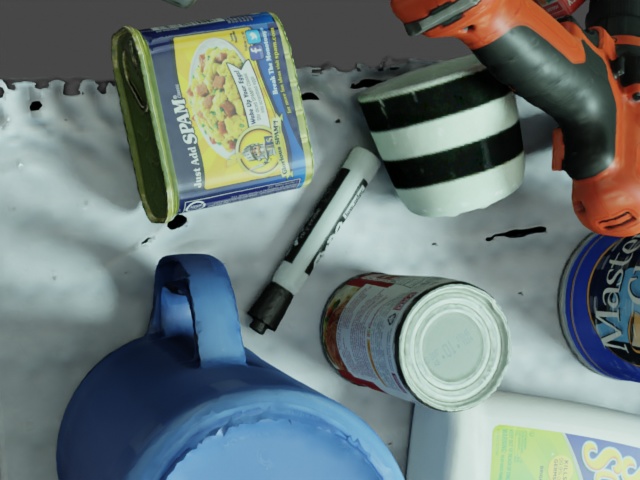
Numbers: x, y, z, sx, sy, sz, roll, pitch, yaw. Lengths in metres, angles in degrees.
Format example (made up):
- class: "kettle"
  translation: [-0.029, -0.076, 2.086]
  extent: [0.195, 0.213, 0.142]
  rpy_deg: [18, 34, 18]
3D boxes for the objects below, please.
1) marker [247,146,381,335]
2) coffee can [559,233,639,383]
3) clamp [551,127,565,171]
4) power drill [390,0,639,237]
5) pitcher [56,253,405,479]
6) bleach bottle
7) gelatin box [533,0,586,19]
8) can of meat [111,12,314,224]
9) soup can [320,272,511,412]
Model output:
- class: "marker"
  translation: [-0.004, 0.001, 0.604]
  extent: [0.020, 0.020, 0.121]
  rpy_deg: [36, 78, -17]
- class: "coffee can"
  translation: [0.222, 0.040, 0.624]
  extent: [0.102, 0.140, 0.103]
  rpy_deg: [0, 90, -21]
- class: "clamp"
  translation: [0.244, -0.071, 0.658]
  extent: [0.210, 0.164, 0.036]
  rpy_deg: [-4, 116, 1]
- class: "power drill"
  translation: [0.123, -0.117, 0.560]
  extent: [0.187, 0.057, 0.184]
  rpy_deg: [35, 48, -30]
- class: "pitcher"
  translation: [-0.048, 0.098, 0.469]
  extent: [0.149, 0.243, 0.145]
  rpy_deg: [44, 77, -8]
- class: "bleach bottle"
  translation: [0.180, 0.141, 0.636]
  extent: [0.250, 0.068, 0.102]
  rpy_deg: [6, 90, -15]
- class: "gelatin box"
  translation: [0.155, -0.192, 0.658]
  extent: [0.089, 0.030, 0.073]
  rpy_deg: [-43, 104, -15]
- class: "can of meat"
  translation: [-0.057, -0.067, 0.565]
  extent: [0.083, 0.058, 0.102]
  rpy_deg: [-13, 95, -22]
- class: "soup can"
  translation: [0.050, 0.053, 0.580]
  extent: [0.068, 0.102, 0.068]
  rpy_deg: [0, 91, -22]
